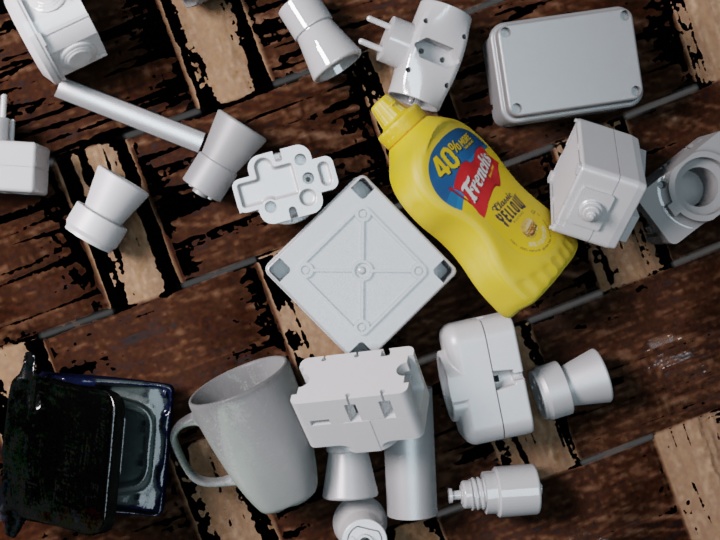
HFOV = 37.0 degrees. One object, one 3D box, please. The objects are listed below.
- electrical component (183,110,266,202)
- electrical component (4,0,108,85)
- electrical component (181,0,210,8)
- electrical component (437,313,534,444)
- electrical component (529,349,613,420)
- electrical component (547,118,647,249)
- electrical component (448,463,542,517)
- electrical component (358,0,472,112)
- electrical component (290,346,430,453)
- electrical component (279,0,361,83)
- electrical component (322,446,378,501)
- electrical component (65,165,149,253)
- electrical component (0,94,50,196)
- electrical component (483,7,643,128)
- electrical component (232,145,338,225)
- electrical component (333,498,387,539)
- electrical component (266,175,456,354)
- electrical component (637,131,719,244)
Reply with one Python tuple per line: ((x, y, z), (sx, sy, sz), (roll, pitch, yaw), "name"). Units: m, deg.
((-0.109, -0.086, 0.841), (0.044, 0.044, 0.065), (33, 93, -3), "electrical component")
((-0.231, -0.185, 0.813), (0.051, 0.080, 0.080), (-28, 92, -8), "electrical component")
((-0.117, -0.234, 0.837), (0.062, 0.043, 0.043), (-26, 92, -4), "electrical component")
((0.096, 0.086, 0.849), (0.059, 0.054, 0.095), (-12, 91, -3), "electrical component")
((0.168, 0.092, 0.858), (0.055, 0.045, 0.045), (-17, 92, -3), "electrical component")
((0.184, -0.062, 0.824), (0.061, 0.096, 0.061), (17, 125, -3), "electrical component")
((0.109, 0.177, 0.857), (0.078, 0.040, 0.040), (-4, 91, -3), "electrical component")
((0.038, -0.174, 0.844), (0.079, 0.043, 0.077), (20, 90, -12), "electrical component")
((0.002, 0.098, 0.803), (0.089, 0.050, 0.055), (-8, 126, 17), "electrical component")
((-0.034, -0.186, 0.844), (0.044, 0.044, 0.065), (-32, 88, -3), "electrical component")
((-0.009, 0.146, 0.850), (0.044, 0.044, 0.065), (-3, 86, -3), "electrical component")
((-0.197, -0.047, 0.834), (0.045, 0.045, 0.055), (31, 89, -3), "electrical component")
((-0.285, -0.098, 0.826), (0.083, 0.047, 0.075), (3, 91, -3), "electrical component")
((0.159, -0.159, 0.847), (0.113, 0.057, 0.078), (-9, 91, -3), "electrical component")
((-0.058, -0.065, 0.835), (0.078, 0.057, 0.058), (-16, 92, -3), "electrical component")
((0.002, 0.204, 0.839), (0.044, 0.065, 0.044), (0, 91, -3), "electrical component")
((0.000, 0.000, 0.840), (0.109, 0.056, 0.108), (-45, 93, -2), "electrical component")
((0.263, -0.065, 0.855), (0.089, 0.056, 0.050), (-38, 93, -2), "electrical component")
